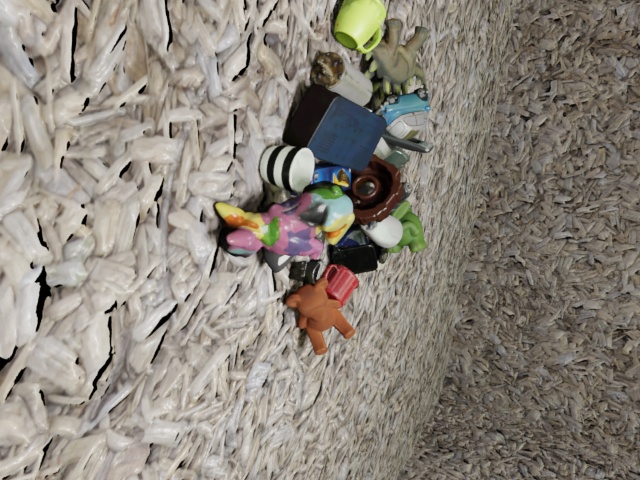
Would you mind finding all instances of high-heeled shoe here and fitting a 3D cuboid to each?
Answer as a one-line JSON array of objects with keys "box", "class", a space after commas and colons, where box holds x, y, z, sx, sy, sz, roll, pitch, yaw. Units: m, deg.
[{"box": [-0.025, -0.013, 1.136, 0.248, 0.086, 0.145, -5, 89, -46], "class": "high-heeled shoe"}]

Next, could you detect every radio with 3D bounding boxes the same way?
[{"box": [0.039, -0.226, 1.111, 0.229, 0.073, 0.131, 5, 117, -56], "class": "radio"}]

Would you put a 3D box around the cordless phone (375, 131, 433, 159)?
[{"box": [0.182, -0.236, 1.355, 0.146, 0.184, 0.088, -38, 141, -54], "class": "cordless phone"}]

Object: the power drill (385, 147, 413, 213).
[{"box": [0.183, -0.148, 1.422, 0.232, 0.086, 0.207, -41, -149, 51], "class": "power drill"}]

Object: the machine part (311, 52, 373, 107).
[{"box": [0.050, -0.338, 1.146, 0.243, 0.079, 0.079, -2, 105, -64], "class": "machine part"}]

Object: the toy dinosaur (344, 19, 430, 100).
[{"box": [0.193, -0.448, 1.365, 0.471, 0.105, 0.198, -14, 124, -52], "class": "toy dinosaur"}]

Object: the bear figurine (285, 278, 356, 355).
[{"box": [0.001, 0.176, 1.262, 0.120, 0.132, 0.195, -30, 158, -7], "class": "bear figurine"}]

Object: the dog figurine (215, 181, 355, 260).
[{"box": [-0.071, -0.034, 0.945, 0.219, 0.108, 0.191, 4, 143, -43], "class": "dog figurine"}]

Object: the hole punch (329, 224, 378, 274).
[{"box": [0.084, 0.027, 1.408, 0.142, 0.116, 0.092, 73, 6, -51], "class": "hole punch"}]

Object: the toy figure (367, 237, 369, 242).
[{"box": [0.122, -0.027, 1.503, 0.064, 0.058, 0.154, 46, 53, -15], "class": "toy figure"}]

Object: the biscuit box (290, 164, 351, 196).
[{"box": [0.003, -0.133, 1.173, 0.202, 0.059, 0.062, -21, 115, -60], "class": "biscuit box"}]

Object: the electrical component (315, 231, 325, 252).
[{"box": [-0.002, -0.003, 1.263, 0.102, 0.045, 0.078, -3, 105, -64], "class": "electrical component"}]

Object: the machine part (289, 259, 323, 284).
[{"box": [-0.028, 0.077, 1.264, 0.084, 0.039, 0.138, -68, 157, -3], "class": "machine part"}]

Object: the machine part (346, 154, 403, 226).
[{"box": [0.110, -0.120, 1.281, 0.179, 0.180, 0.056, -67, 156, -18], "class": "machine part"}]

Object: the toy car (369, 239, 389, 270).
[{"box": [0.183, -0.010, 1.616, 0.056, 0.074, 0.201, 22, 84, -62], "class": "toy car"}]

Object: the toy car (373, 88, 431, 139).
[{"box": [0.210, -0.301, 1.320, 0.161, 0.103, 0.109, -17, 166, -35], "class": "toy car"}]

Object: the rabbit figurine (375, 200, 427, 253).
[{"box": [0.214, -0.033, 1.486, 0.170, 0.121, 0.159, -7, 103, -51], "class": "rabbit figurine"}]

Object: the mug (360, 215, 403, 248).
[{"box": [0.140, -0.039, 1.330, 0.081, 0.110, 0.107, -52, 148, 8], "class": "mug"}]
